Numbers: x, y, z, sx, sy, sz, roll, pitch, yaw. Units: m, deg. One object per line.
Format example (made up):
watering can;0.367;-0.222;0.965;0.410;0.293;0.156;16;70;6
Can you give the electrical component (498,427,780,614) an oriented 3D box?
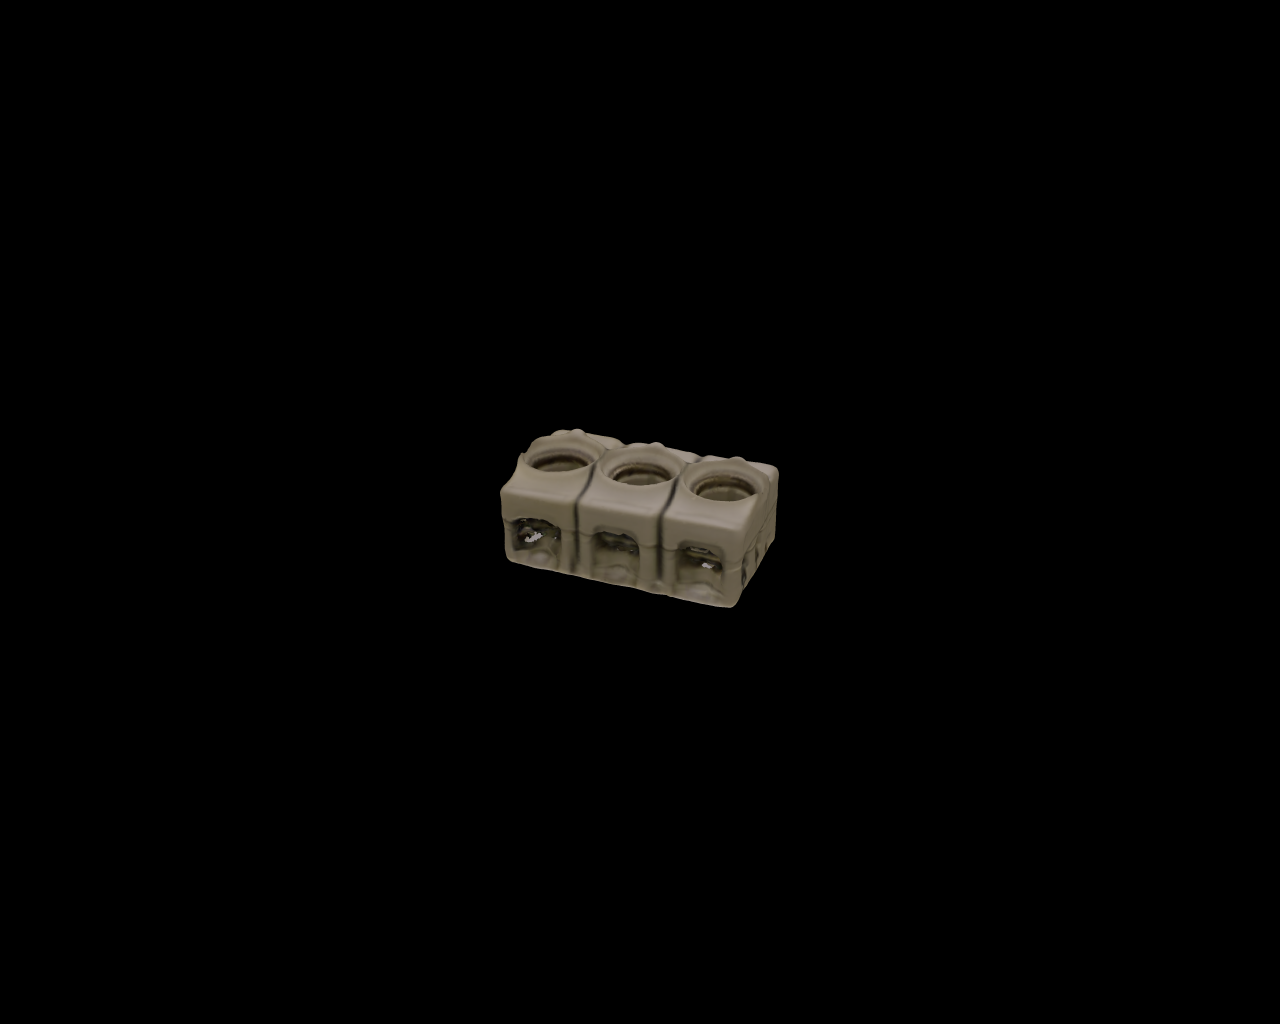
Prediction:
electrical component;0.001;-0.003;0.650;0.150;0.061;0.090;11;32;18
